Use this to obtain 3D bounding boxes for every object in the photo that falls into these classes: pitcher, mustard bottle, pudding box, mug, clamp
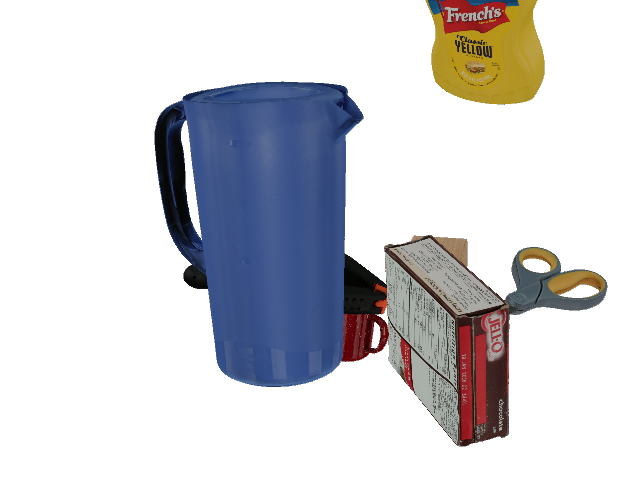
[{"bbox_3d":[-0.049,-0.009,0.887,0.144,0.243,0.149,-7,15,-19],"label":"pitcher"},{"bbox_3d":[0.133,-0.200,0.882,0.096,0.058,0.191,16,-34,25],"label":"mustard bottle"},{"bbox_3d":[0.077,0.059,0.660,0.039,0.090,0.114,-11,25,-17],"label":"pudding box"},{"bbox_3d":[0.043,0.117,1.464,0.117,0.081,0.093,18,24,31],"label":"mug"},{"bbox_3d":[-0.032,0.034,1.119,0.210,0.036,0.164,23,34,11],"label":"clamp"}]

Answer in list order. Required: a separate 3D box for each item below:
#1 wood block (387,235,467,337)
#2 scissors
[{"bbox_3d":[0.167,0.071,1.630,0.091,0.090,0.206,4,22,14],"label":"wood block"},{"bbox_3d":[0.168,0.043,0.948,0.201,0.016,0.096,-7,36,-30],"label":"scissors"}]
